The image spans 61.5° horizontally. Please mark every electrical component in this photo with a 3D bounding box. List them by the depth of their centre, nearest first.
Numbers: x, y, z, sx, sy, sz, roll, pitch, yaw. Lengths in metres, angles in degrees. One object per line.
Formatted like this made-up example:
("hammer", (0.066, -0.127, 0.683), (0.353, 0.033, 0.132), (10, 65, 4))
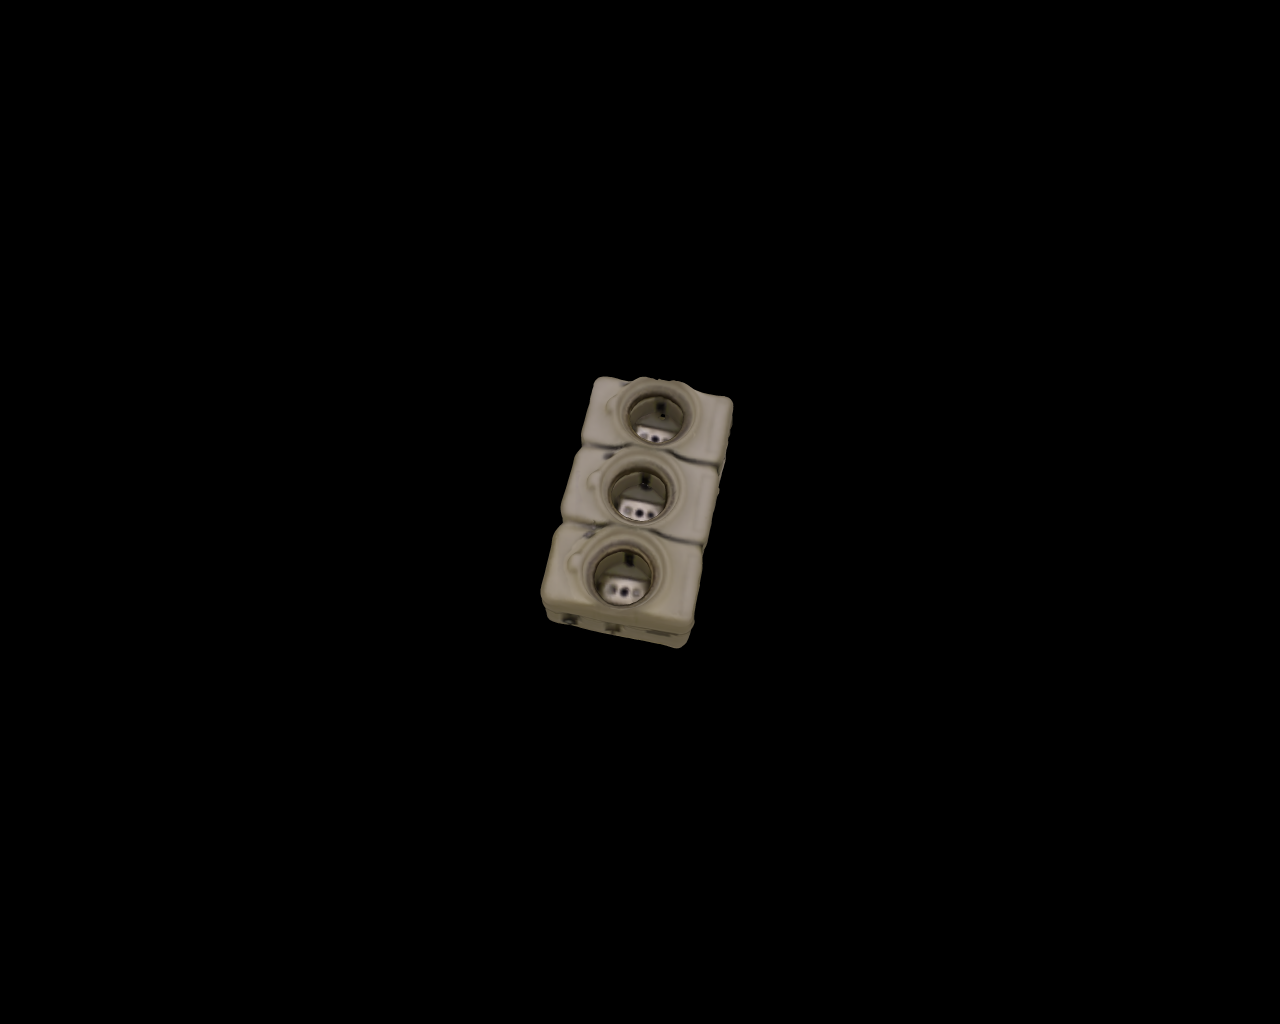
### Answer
("electrical component", (0.001, -0.003, 0.650), (0.089, 0.150, 0.061), (11, -24, 5))
